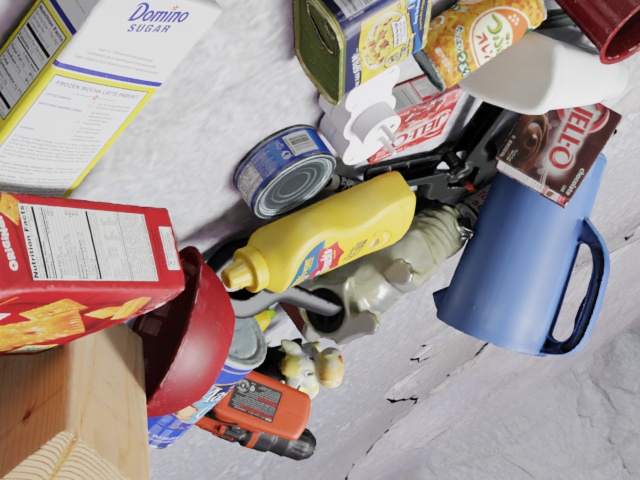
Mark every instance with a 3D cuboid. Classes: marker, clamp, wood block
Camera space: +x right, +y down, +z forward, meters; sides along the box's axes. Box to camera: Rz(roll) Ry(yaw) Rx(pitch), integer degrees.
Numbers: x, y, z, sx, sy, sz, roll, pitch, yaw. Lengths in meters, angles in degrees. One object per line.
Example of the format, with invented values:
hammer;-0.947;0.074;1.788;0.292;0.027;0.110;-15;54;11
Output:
marker;0.019;-0.053;1.020;0.020;0.020;0.121;-42;159;17
clamp;-0.046;0.021;1.027;0.171;0.039;0.120;-4;101;-35
wood block;-0.195;0.133;0.822;0.091;0.206;0.090;-38;118;10
clamp;0.145;-0.088;1.107;0.165;0.036;0.209;-34;162;16

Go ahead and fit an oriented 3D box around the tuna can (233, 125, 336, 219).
tuna can;-0.029;-0.057;0.915;0.086;0.034;0.086;-30;159;-13

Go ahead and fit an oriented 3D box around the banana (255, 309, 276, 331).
banana;-0.127;0.125;1.160;0.197;0.037;0.070;-30;159;-14

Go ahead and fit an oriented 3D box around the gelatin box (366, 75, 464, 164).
gelatin box;0.083;-0.113;0.971;0.089;0.030;0.073;-24;157;-27

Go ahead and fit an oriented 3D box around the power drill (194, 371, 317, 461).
power drill;-0.071;0.198;1.188;0.188;0.184;0.057;135;-26;-67

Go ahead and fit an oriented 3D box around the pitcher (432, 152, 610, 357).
pitcher;0.240;0.005;1.195;0.145;0.149;0.243;-131;-121;-76

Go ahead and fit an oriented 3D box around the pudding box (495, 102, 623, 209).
pudding box;0.248;-0.103;1.114;0.113;0.090;0.039;-57;168;-9

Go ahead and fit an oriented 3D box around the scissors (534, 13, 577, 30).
scissors;0.267;-0.228;1.026;0.096;0.016;0.201;-48;156;27

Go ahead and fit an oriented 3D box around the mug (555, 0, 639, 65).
mug;0.267;-0.216;0.956;0.093;0.081;0.117;-44;158;22

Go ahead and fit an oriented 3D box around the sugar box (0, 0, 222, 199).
sugar box;-0.147;-0.094;0.635;0.176;0.048;0.093;-47;157;22

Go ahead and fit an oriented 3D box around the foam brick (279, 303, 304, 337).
foam brick;0.004;0.069;1.222;0.078;0.051;0.052;-41;158;16

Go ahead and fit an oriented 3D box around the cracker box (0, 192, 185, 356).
cracker box;-0.217;0.031;0.697;0.164;0.072;0.213;-22;168;27

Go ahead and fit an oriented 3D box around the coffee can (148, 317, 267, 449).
coffee can;-0.135;0.124;1.051;0.140;0.103;0.102;-44;158;24

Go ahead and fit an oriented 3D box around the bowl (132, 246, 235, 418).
bowl;-0.119;0.089;0.921;0.055;0.162;0.162;25;127;-22

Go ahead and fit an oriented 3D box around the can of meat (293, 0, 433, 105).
can of meat;0.031;-0.156;0.760;0.084;0.057;0.102;-32;160;-13

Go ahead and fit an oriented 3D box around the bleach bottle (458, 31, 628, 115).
bleach bottle;0.232;-0.158;1.007;0.250;0.103;0.068;-8;116;-52

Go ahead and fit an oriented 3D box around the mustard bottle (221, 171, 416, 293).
mustard bottle;-0.006;0.002;0.973;0.191;0.058;0.096;-23;161;-30

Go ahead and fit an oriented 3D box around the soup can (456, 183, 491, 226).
soup can;0.223;-0.041;1.296;0.102;0.068;0.068;-29;159;-14
